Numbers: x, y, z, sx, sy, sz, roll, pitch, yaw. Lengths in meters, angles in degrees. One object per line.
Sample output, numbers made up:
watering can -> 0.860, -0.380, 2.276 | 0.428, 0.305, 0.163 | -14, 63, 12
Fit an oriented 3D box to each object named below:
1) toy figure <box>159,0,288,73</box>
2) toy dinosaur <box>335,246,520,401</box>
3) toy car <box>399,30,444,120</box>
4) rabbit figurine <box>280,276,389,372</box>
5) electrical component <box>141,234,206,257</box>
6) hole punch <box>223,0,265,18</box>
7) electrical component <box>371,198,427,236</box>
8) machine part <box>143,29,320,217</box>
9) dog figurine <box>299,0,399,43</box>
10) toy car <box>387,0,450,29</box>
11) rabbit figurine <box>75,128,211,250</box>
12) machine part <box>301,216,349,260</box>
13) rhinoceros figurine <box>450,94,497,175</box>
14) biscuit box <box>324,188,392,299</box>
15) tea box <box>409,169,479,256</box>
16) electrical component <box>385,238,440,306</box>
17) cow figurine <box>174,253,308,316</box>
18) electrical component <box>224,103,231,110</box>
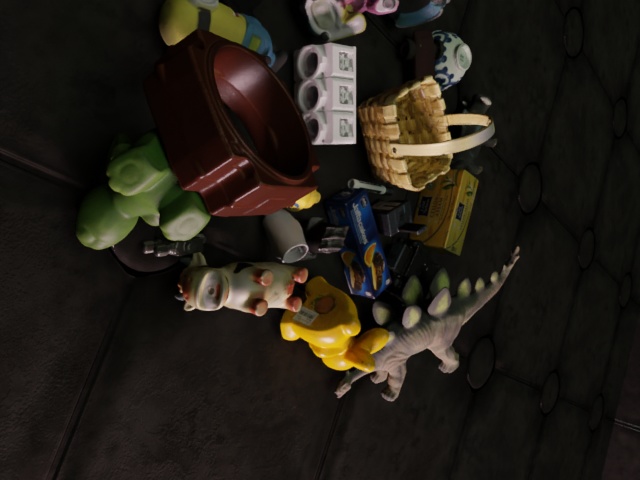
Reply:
toy figure -> -0.130, -0.273, 0.733 | 0.180, 0.082, 0.089 | 19, 83, -46
toy dinosaur -> 0.219, 0.164, 1.053 | 0.471, 0.105, 0.198 | -27, 124, -21
toy car -> 0.200, -0.307, 1.063 | 0.089, 0.053, 0.202 | -10, 103, -22
rabbit figurine -> 0.035, 0.163, 0.927 | 0.122, 0.163, 0.173 | -57, 149, -37
electrical component -> -0.189, 0.006, 0.728 | 0.094, 0.063, 0.021 | -10, 104, -44
hole punch -> -0.106, -0.387, 0.729 | 0.142, 0.116, 0.092 | 37, 39, -40
electrical component -> 0.137, -0.040, 0.997 | 0.075, 0.119, 0.047 | -29, 116, -35
machine part -> -0.094, -0.133, 0.641 | 0.201, 0.087, 0.201 | -7, 72, -62
dog figurine -> 0.061, -0.431, 0.885 | 0.108, 0.192, 0.219 | 54, 26, -31
toy car -> 0.178, -0.471, 0.995 | 0.103, 0.109, 0.161 | -19, 99, -64
rabbit figurine -> -0.227, -0.063, 0.638 | 0.121, 0.170, 0.159 | 43, 26, -41
machine part -> -0.002, -0.003, 0.860 | 0.039, 0.139, 0.084 | 25, 80, -20
rhinoceros figurine -> 0.331, -0.232, 1.192 | 0.112, 0.073, 0.190 | 33, 75, -31
biscuit box -> 0.071, 0.006, 0.980 | 0.063, 0.059, 0.202 | -37, 120, -34
tea box -> 0.258, -0.059, 1.124 | 0.068, 0.098, 0.169 | 21, 80, -45
electrical component -> 0.180, 0.063, 1.096 | 0.134, 0.058, 0.115 | 41, 67, -40
cow figurine -> -0.121, 0.064, 0.780 | 0.195, 0.127, 0.085 | 2, 96, -58
electrical component -> -0.161, -0.193, 0.743 | 0.102, 0.045, 0.078 | -4, 127, -41
